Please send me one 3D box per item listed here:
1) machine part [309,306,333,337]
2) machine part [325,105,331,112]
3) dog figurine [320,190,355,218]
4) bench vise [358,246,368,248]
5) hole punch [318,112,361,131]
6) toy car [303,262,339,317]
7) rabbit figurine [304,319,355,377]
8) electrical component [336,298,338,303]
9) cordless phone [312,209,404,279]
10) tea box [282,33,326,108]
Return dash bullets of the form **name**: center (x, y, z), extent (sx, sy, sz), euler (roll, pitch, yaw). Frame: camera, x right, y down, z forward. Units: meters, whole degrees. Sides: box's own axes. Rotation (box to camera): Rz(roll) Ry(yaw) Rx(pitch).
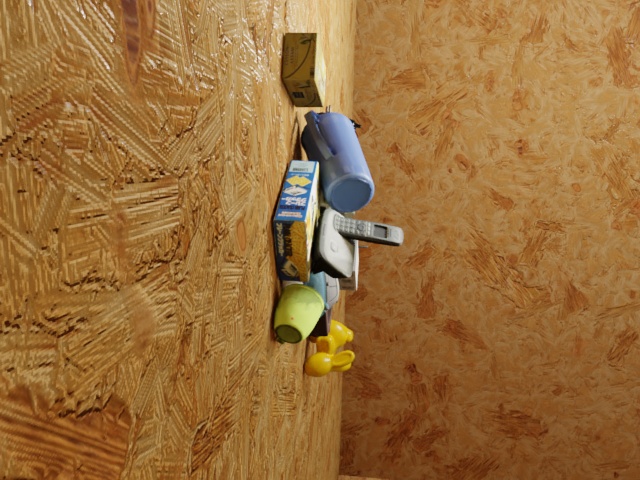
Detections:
- **machine part**: center (-0.013, 0.129, 1.376), extent (0.201, 0.087, 0.201), euler (84, 10, -48)
- **machine part**: center (0.020, -0.265, 1.547), extent (0.079, 0.079, 0.243), euler (4, 90, -84)
- **dog figurine**: center (-0.015, -0.132, 1.324), extent (0.172, 0.121, 0.191), euler (40, 24, -61)
- **bench vise**: center (0.075, -0.011, 1.871), extent (0.240, 0.129, 0.223), euler (18, 82, -66)
- **hole punch**: center (0.035, -0.275, 1.472), extent (0.092, 0.142, 0.116), euler (76, 31, -64)
- **toy car**: center (-0.010, 0.107, 1.210), extent (0.109, 0.103, 0.161), euler (172, -81, -69)
- **rabbit figurine**: center (0.020, 0.331, 1.585), extent (0.121, 0.162, 0.173), euler (105, 11, -56)
- **electrical component**: center (0.033, 0.116, 1.298), extent (0.094, 0.021, 0.063), euler (70, 24, -72)
- **cordless phone**: center (0.079, 0.016, 1.109), extent (0.088, 0.184, 0.147), euler (96, 1, -48)
- **tea box**: center (-0.030, -0.343, 1.103), extent (0.169, 0.068, 0.098), euler (42, 50, -80)
